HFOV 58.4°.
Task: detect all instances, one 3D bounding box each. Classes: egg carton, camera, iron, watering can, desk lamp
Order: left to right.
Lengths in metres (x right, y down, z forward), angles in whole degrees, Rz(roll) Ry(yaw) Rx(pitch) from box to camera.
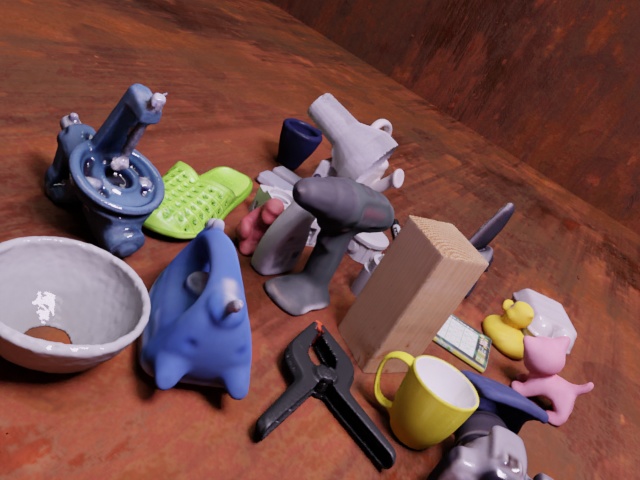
[{"bbox_3d":[-0.130,0.051,0.656,0.119,0.141,0.257,16,29,-26],"label":"iron"},{"bbox_3d":[0.016,-0.152,1.083,0.203,0.213,0.118,35,27,11],"label":"desk lamp"},{"bbox_3d":[0.101,-0.163,1.210,0.173,0.194,0.101,32,26,5],"label":"watering can"},{"bbox_3d":[0.208,0.265,0.661,0.143,0.100,0.137,31,26,3],"label":"camera"},{"bbox_3d":[0.426,0.160,1.104,0.107,0.069,0.150,25,26,-10],"label":"egg carton"}]

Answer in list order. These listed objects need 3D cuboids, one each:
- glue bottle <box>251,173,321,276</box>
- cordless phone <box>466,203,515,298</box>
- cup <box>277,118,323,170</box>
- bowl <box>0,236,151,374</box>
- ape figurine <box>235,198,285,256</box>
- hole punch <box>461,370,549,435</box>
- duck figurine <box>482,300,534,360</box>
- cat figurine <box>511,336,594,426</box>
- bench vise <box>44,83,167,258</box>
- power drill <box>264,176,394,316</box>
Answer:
[{"bbox_3d":[-0.038,-0.025,0.847,0.078,0.173,0.037,-6,43,-50],"label":"glue bottle"},{"bbox_3d":[0.311,0.007,1.127,0.094,0.185,0.148,33,26,9],"label":"cordless phone"},{"bbox_3d":[-0.046,-0.205,1.248,0.091,0.095,0.118,40,28,20],"label":"cup"},{"bbox_3d":[-0.258,0.074,0.562,0.168,0.074,0.167,23,27,-12],"label":"bowl"},{"bbox_3d":[-0.086,-0.025,0.892,0.078,0.092,0.076,23,27,-12],"label":"ape figurine"},{"bbox_3d":[0.237,0.221,0.780,0.109,0.091,0.101,24,26,-11],"label":"hole punch"},{"bbox_3d":[0.347,0.152,1.018,0.078,0.086,0.104,14,30,-28],"label":"duck figurine"},{"bbox_3d":[0.364,0.207,0.902,0.127,0.117,0.067,40,28,20],"label":"cat figurine"},{"bbox_3d":[-0.273,-0.114,0.716,0.207,0.219,0.122,35,27,12],"label":"bench vise"},{"bbox_3d":[0.007,0.003,0.804,0.075,0.208,0.230,43,29,26],"label":"power drill"}]
